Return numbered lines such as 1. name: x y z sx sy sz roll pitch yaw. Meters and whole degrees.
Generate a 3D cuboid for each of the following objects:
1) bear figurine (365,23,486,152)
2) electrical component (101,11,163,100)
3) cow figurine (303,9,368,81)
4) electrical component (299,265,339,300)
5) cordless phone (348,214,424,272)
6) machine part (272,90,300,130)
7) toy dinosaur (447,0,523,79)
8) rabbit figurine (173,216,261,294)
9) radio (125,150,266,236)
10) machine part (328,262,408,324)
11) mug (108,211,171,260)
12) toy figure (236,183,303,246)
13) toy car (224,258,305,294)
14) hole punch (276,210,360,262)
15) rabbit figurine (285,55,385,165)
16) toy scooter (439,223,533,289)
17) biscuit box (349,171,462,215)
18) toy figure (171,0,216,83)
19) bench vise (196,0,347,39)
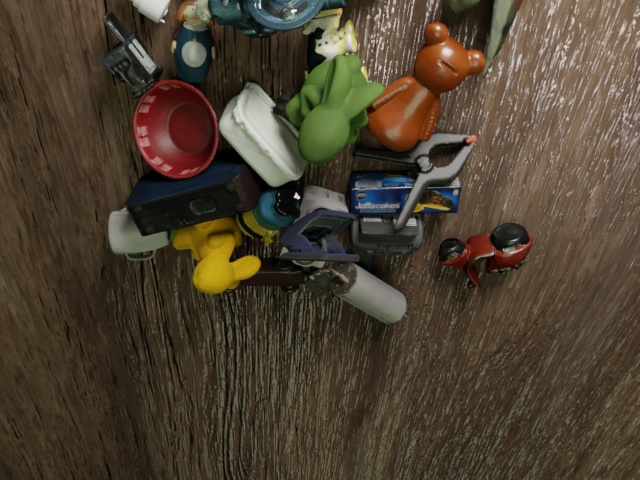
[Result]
1. bear figurine: 0.152 -0.240 0.842 0.120 0.132 0.195 24 119 -17
2. electrical component: -0.305 -0.289 0.840 0.048 0.075 0.119 -26 127 19
3. cow figurine: 0.011 -0.298 0.836 0.098 0.068 0.167 -11 126 17
4. electrical component: 0.005 0.088 1.148 0.078 0.045 0.102 -28 122 19
5. cordless phone: 0.128 0.011 1.078 0.147 0.089 0.184 1 139 -1
6. machine part: -0.017 -0.202 0.912 0.138 0.039 0.084 31 110 -34
7. toy dinosaur: 0.238 -0.428 0.702 0.192 0.131 0.404 -21 131 17
8. rabbit figurine: -0.201 0.037 1.022 0.122 0.173 0.162 -33 131 23
9. radio: -0.216 -0.086 0.944 0.230 0.131 0.073 -14 122 12
10. machine part: 0.103 0.113 1.127 0.079 0.079 0.243 -38 130 27
11. mug: -0.344 -0.006 1.042 0.107 0.081 0.109 -4 122 -4
12. toy figure: -0.094 -0.054 0.985 0.089 0.082 0.180 38 157 -12
13. toy car: -0.132 0.070 1.132 0.202 0.053 0.089 -2 133 8
14. hole punch: -0.002 -0.003 0.956 0.116 0.092 0.142 -5 177 38
15. rabbit figurine: 0.025 -0.180 0.776 0.121 0.170 0.159 30 135 -16
16. toy scooter: 0.339 0.041 1.087 0.184 0.075 0.135 -13 126 15
17. biscuit box: 0.155 -0.088 0.998 0.203 0.059 0.062 -1 128 2
18. toy figure: -0.191 -0.322 0.826 0.064 0.058 0.154 -19 138 -37
19. bench vise: -0.083 -0.333 0.694 0.224 0.240 0.128 10 98 12
